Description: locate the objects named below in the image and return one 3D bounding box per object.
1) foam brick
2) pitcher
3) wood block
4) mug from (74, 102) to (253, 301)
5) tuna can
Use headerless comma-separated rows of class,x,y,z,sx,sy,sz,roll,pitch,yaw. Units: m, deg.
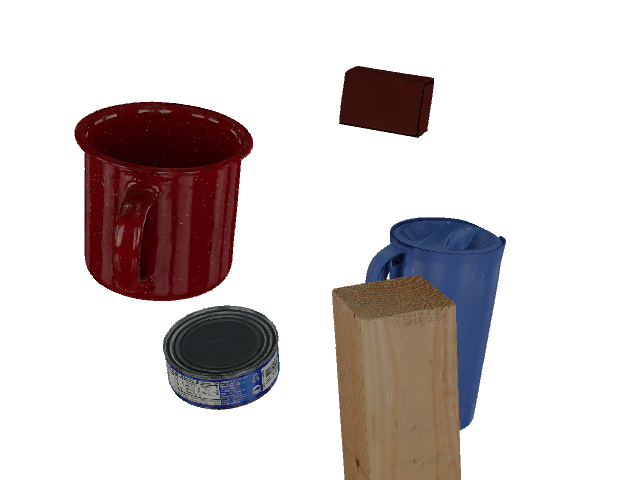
foam brick,0.062,-0.131,1.001,0.078,0.051,0.053,12,17,14
pitcher,0.130,0.102,1.260,0.149,0.243,0.145,7,19,10
wood block,0.070,0.147,0.980,0.090,0.206,0.091,-9,18,-15
mug,-0.087,-0.015,0.567,0.093,0.081,0.117,8,28,1
tuna can,-0.073,0.087,0.799,0.086,0.034,0.086,-2,33,1
